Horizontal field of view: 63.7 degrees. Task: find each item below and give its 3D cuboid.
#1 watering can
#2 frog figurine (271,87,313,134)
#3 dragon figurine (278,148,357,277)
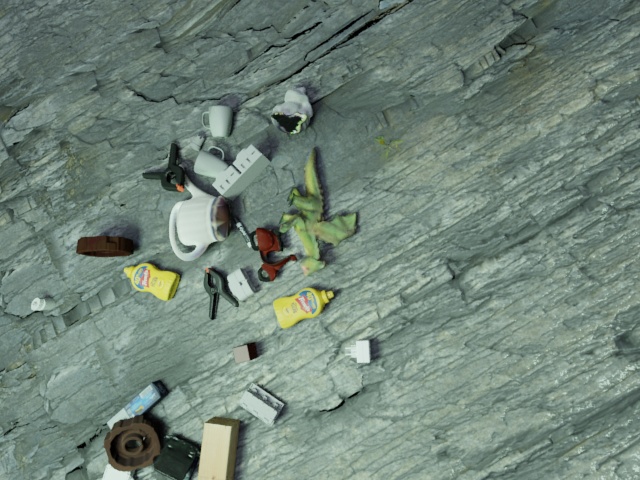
[{"bbox_3d":[-0.405,-0.105,1.724,0.224,0.103,0.352,-6,74,19],"label":"watering can"},{"bbox_3d":[-0.092,-0.439,1.740,0.137,0.120,0.163,-9,45,17],"label":"frog figurine"},{"bbox_3d":[0.005,-0.084,1.669,0.242,0.121,0.415,23,75,-5],"label":"dragon figurine"}]
